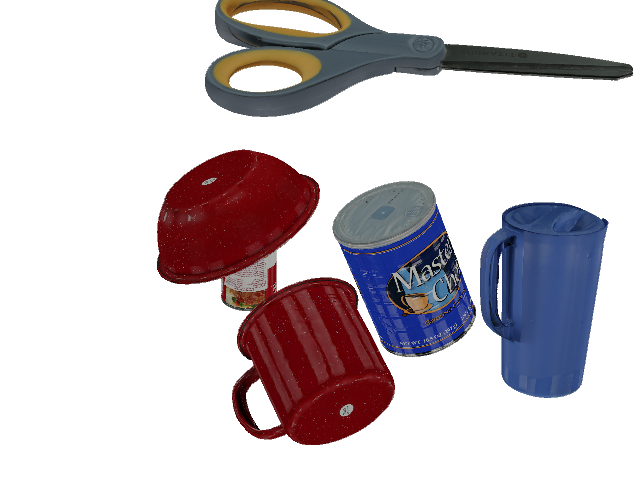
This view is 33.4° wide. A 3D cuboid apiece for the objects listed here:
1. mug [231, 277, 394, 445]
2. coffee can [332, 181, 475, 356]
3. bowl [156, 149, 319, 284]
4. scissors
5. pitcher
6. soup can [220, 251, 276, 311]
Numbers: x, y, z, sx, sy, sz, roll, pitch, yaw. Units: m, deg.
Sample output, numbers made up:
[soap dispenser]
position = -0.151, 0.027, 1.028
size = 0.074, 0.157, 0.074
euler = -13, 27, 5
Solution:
[mug]
position = -0.010, 0.093, 0.735
size = 0.117, 0.081, 0.093
euler = -35, -35, 9
[coffee can]
position = 0.083, 0.028, 1.044
size = 0.103, 0.140, 0.103
euler = -18, 30, 10
[bowl]
position = -0.084, -0.032, 0.937
size = 0.162, 0.055, 0.162
euler = -22, 27, 12
[scissors]
position = 0.034, -0.077, 0.496
size = 0.202, 0.016, 0.096
euler = 18, 50, 18
[pitcher]
position = 0.289, 0.080, 1.398
size = 0.149, 0.243, 0.144
euler = 6, 20, 16
[soup can]
position = -0.086, 0.024, 1.278
size = 0.068, 0.102, 0.068
euler = 1, 25, -1
